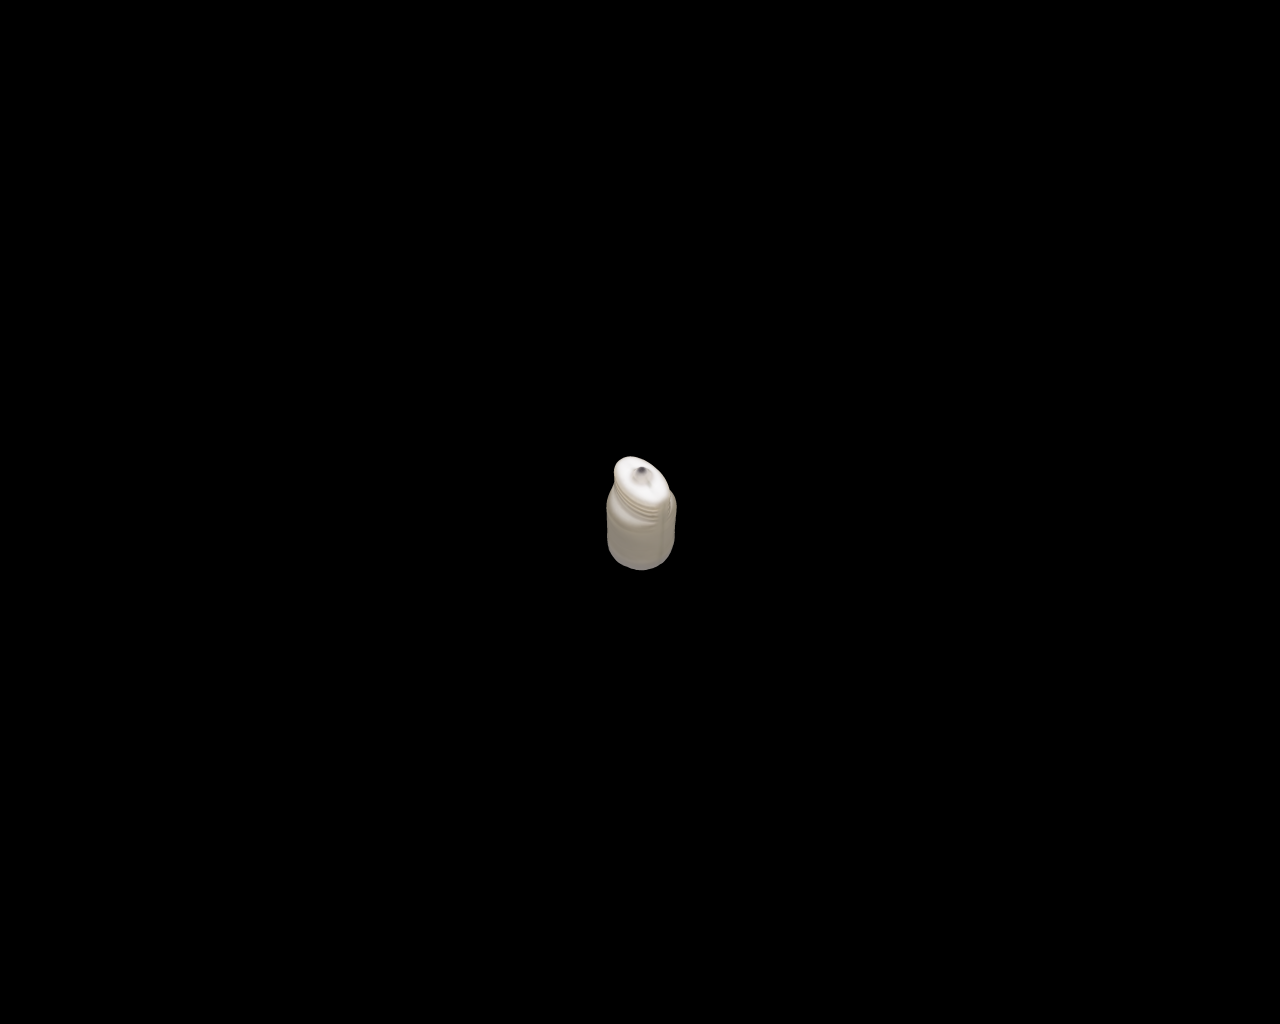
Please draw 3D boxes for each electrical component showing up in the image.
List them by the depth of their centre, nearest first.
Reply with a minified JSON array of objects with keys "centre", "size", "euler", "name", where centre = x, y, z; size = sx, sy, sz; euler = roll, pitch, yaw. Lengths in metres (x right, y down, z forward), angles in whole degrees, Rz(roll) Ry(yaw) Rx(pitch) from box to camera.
[{"centre":[0.001,-0.003,0.650],"size":[0.043,0.043,0.080],"euler":[0,-35,0],"name":"electrical component"}]
